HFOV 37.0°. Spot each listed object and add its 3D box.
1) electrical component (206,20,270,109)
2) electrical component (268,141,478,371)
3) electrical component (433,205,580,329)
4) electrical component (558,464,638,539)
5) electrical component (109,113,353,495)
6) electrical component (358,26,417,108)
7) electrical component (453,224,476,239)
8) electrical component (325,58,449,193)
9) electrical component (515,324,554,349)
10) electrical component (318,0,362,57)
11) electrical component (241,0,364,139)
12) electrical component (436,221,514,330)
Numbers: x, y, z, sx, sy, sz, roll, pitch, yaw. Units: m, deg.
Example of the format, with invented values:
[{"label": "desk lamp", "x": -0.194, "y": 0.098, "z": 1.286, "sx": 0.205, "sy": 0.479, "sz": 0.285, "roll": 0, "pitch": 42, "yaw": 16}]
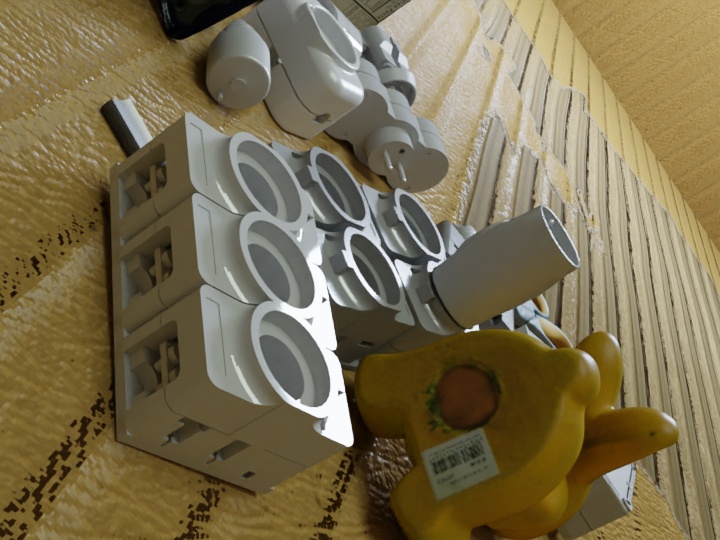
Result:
[{"label": "electrical component", "x": -0.078, "y": -0.137, "z": 0.692, "sx": 0.040, "sy": 0.040, "sz": 0.078, "roll": 42, "pitch": 26, "yaw": -34}, {"label": "electrical component", "x": 0.000, "y": 0.000, "z": 0.647, "sx": 0.186, "sy": 0.060, "sz": 0.105, "roll": 19, "pitch": 43, "yaw": -57}, {"label": "electrical component", "x": 0.095, "y": -0.001, "z": 0.659, "sx": 0.079, "sy": 0.077, "sz": 0.044, "roll": 8, "pitch": 54, "yaw": -64}, {"label": "electrical component", "x": 0.160, "y": 0.146, "z": 0.789, "sx": 0.061, "sy": 0.061, "sz": 0.096, "roll": 57, "pitch": 21, "yaw": -1}, {"label": "electrical component", "x": -0.058, "y": 0.012, "z": 0.490, "sx": 0.089, "sy": 0.062, "sz": 0.150, "roll": 33, "pitch": 35, "yaw": -43}, {"label": "electrical component", "x": 0.013, "y": -0.160, "z": 0.897, "sx": 0.078, "sy": 0.058, "sz": 0.057, "roll": 27, "pitch": 34, "yaw": -53}, {"label": "electrical component", "x": 0.082, "y": -0.008, "z": 0.868, "sx": 0.035, "sy": 0.035, "sz": 0.061, "roll": 43, "pitch": 28, "yaw": -33}, {"label": "electrical component", "x": 0.021, "y": -0.099, "z": 0.834, "sx": 0.138, "sy": 0.052, "sz": 0.073, "roll": 36, "pitch": 31, "yaw": -44}, {"label": "electrical component", "x": 0.128, "y": 0.085, "z": 0.831, "sx": 0.081, "sy": 0.042, "sz": 0.063, "roll": 36, "pitch": 34, "yaw": -41}, {"label": "electrical component", "x": -0.030, "y": -0.177, "z": 0.832, "sx": 0.047, "sy": 0.055, "sz": 0.055, "roll": 22, "pitch": 41, "yaw": -61}, {"label": "electrical component", "x": -0.040, "y": -0.150, "z": 0.764, "sx": 0.054, "sy": 0.059, "sz": 0.095, "roll": 11, "pitch": 50, "yaw": -61}, {"label": "electrical component", "x": 0.069, "y": 0.016, "z": 0.786, "sx": 0.089, "sy": 0.050, "sz": 0.055, "roll": 50, "pitch": 23, "yaw": -19}]
